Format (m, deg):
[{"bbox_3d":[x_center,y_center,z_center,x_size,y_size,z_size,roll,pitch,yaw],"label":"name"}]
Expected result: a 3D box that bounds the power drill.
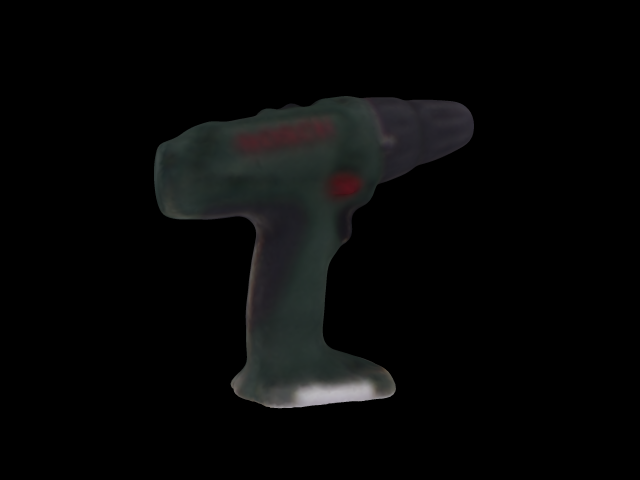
[{"bbox_3d":[0.004,0.001,0.400,0.230,0.208,0.075,0,0,-17],"label":"power drill"}]
